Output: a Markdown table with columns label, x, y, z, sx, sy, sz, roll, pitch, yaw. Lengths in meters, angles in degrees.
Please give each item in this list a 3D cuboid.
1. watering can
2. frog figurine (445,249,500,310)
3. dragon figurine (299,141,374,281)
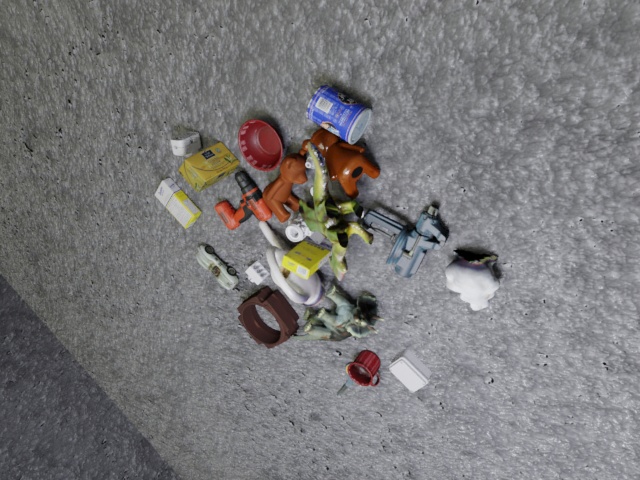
| label | x | y | z | sx | sy | sz | roll | pitch | yaw |
| --- | --- | --- | --- | --- | --- | --- | --- | --- | --- |
| watering can | -0.095 | 0.082 | 1.637 | 0.103 | 0.355 | 0.221 | -38 | 129 | 12 |
| frog figurine | 0.399 | 0.117 | 1.352 | 0.137 | 0.124 | 0.157 | 1 | 106 | 12 |
| dragon figurine | 0.004 | -0.071 | 1.420 | 0.242 | 0.124 | 0.406 | -3 | 114 | 57 |
